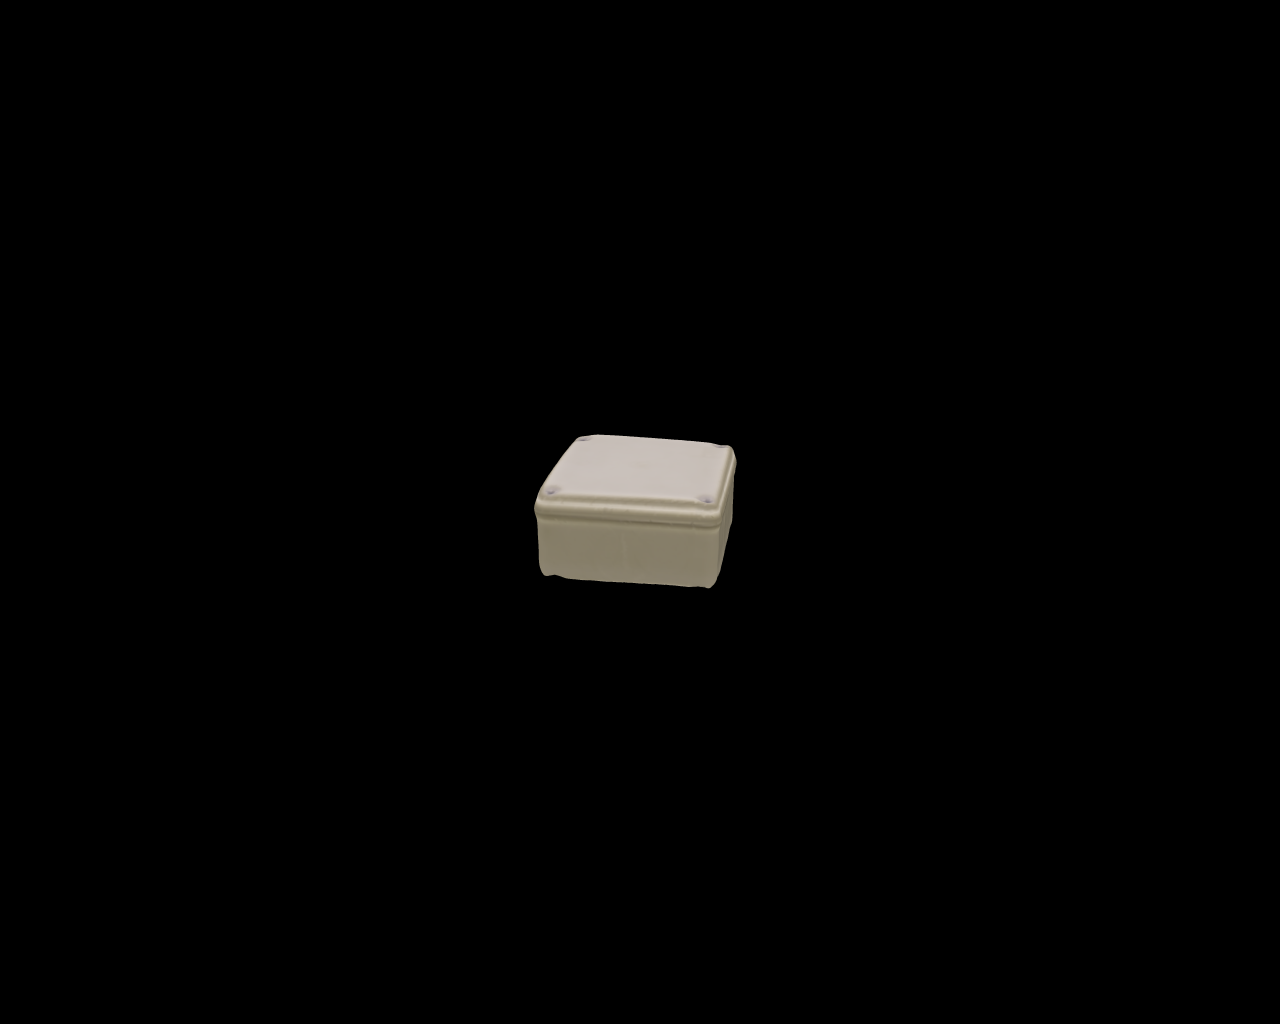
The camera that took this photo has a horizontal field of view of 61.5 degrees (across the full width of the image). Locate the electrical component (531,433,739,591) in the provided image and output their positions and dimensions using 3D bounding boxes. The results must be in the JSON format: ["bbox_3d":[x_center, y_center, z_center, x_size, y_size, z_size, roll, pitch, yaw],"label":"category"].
[{"bbox_3d":[0.001,-0.003,0.650,0.109,0.056,0.109,4,24,9],"label":"electrical component"}]
